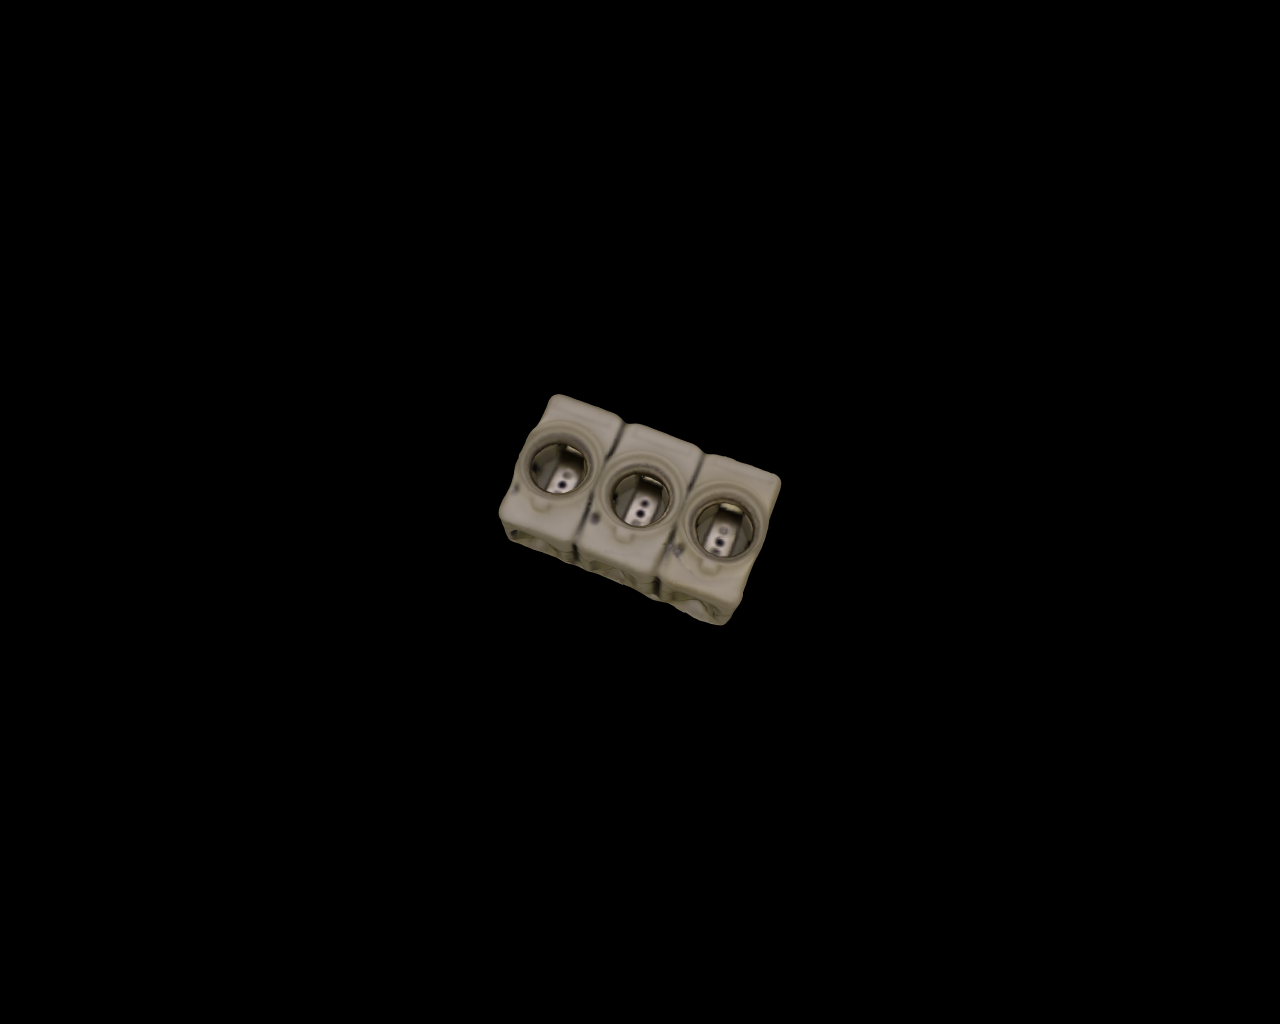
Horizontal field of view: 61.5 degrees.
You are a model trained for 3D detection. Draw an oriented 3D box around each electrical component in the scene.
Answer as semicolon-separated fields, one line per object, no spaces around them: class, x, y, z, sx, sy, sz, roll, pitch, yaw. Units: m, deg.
electrical component;0.001;-0.003;0.650;0.150;0.089;0.061;21;-18;7
